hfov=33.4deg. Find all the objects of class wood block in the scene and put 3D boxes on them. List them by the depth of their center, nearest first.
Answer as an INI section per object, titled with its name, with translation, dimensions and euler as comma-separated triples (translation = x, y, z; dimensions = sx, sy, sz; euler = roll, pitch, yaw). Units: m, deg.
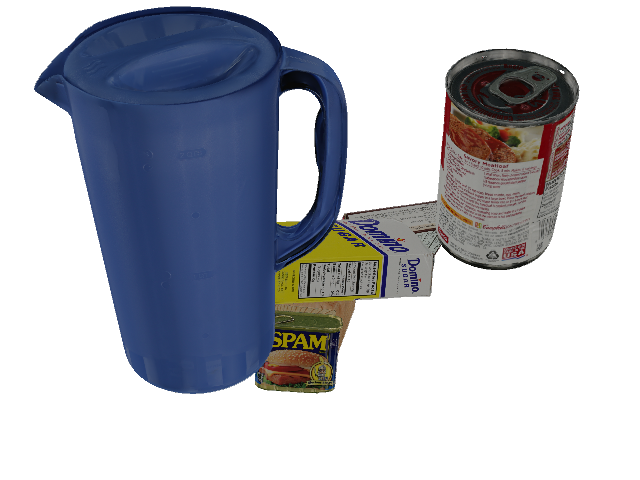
[wood block]
translation = -0.008, 0.093, 1.476
dimensions = 0.091, 0.090, 0.206
euler = 6, 20, 8

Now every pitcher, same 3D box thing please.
[pitcher]
translation = -0.077, -0.020, 0.700
dimensions = 0.149, 0.243, 0.144
euler = 27, 45, 33

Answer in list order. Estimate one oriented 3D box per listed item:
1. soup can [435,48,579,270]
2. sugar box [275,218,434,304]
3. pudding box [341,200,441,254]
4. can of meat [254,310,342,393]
[soup can]
translation = 0.099, -0.042, 0.578
dimensions = 0.068, 0.102, 0.068
euler = -1, 42, 0
[sugar box]
translation = -0.005, 0.015, 0.878
dimensions = 0.176, 0.048, 0.093
euler = -5, 22, -15
[pudding box]
translation = 0.068, 0.003, 1.090
dimensions = 0.113, 0.039, 0.090
euler = -10, -30, -22
[can of meat]
translation = -0.028, 0.133, 1.271
dimensions = 0.102, 0.084, 0.057
euler = 4, 13, -2
